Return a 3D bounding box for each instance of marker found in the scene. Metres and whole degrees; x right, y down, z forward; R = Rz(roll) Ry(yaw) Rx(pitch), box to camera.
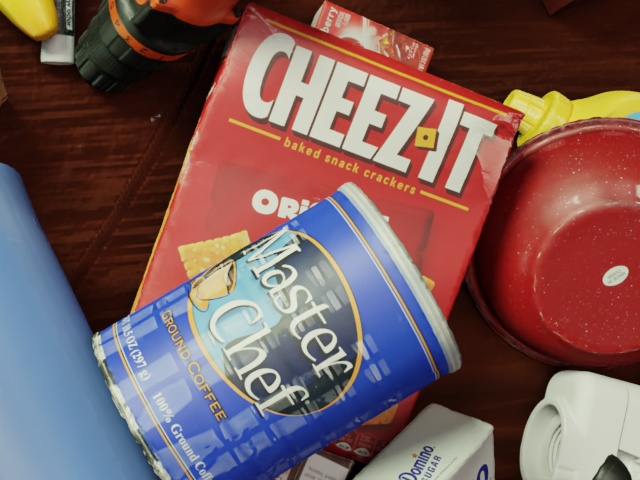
[{"bbox_3d":[-0.148,-0.161,0.604,0.020,0.020,0.121,1,93,-13],"label":"marker"}]

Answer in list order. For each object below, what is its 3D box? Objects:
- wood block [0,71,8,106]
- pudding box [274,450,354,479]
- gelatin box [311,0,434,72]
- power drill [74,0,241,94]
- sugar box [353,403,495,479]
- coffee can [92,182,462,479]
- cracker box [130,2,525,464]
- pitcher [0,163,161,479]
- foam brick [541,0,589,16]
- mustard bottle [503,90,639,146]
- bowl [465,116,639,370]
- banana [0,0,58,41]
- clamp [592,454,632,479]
[{"bbox_3d":[-0.267,-0.041,0.540,0.090,0.091,0.206,45,78,-6],"label":"wood block"},{"bbox_3d":[-0.023,0.164,0.556,0.039,0.114,0.090,22,60,4],"label":"pudding box"},{"bbox_3d":[0.019,-0.087,0.638,0.073,0.030,0.089,22,81,-10],"label":"gelatin box"},{"bbox_3d":[-0.085,-0.187,0.565,0.057,0.185,0.187,2,73,-38],"label":"power drill"},{"bbox_3d":[0.055,0.185,0.562,0.093,0.048,0.176,-36,132,-41],"label":"sugar box"},{"bbox_3d":[-0.020,0.052,0.501,0.140,0.103,0.103,-31,93,-4],"label":"coffee can"},{"bbox_3d":[-0.004,0.001,0.587,0.164,0.072,0.214,20,94,-10],"label":"cracker box"},{"bbox_3d":[-0.152,0.093,0.487,0.148,0.145,0.243,-20,74,-42],"label":"pitcher"},{"bbox_3d":[0.159,-0.189,0.667,0.053,0.051,0.078,-27,92,-13],"label":"foam brick"},{"bbox_3d":[0.195,-0.036,0.659,0.191,0.058,0.096,30,92,-9],"label":"mustard bottle"},{"bbox_3d":[0.165,0.013,0.616,0.162,0.055,0.162,1,109,2],"label":"bowl"},{"bbox_3d":[-0.222,-0.179,0.571,0.197,0.037,0.069,26,86,-13],"label":"banana"},{"bbox_3d":[0.129,0.189,0.610,0.036,0.165,0.210,-41,118,-31],"label":"clamp"}]
